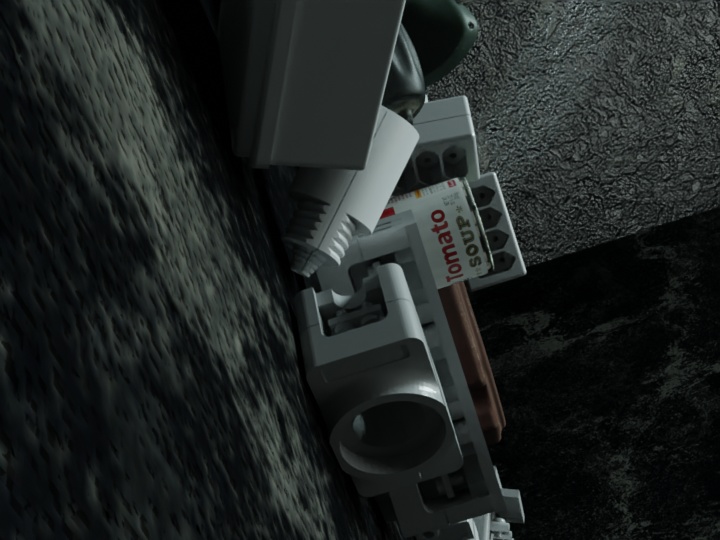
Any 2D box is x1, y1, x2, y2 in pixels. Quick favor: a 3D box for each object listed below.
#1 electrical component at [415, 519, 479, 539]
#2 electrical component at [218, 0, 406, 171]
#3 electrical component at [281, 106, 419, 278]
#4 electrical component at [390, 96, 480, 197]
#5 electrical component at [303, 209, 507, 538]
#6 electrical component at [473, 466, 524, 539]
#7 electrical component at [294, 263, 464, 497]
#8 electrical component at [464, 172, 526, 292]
[{"bbox_3d":[0.057,0.163,0.729,0.055,0.048,0.066,-92,166,-50],"label":"electrical component"},{"bbox_3d":[-0.021,-0.113,0.436,0.108,0.056,0.108,-104,-158,-48],"label":"electrical component"},{"bbox_3d":[-0.010,-0.034,0.491,0.081,0.043,0.043,-64,168,-8],"label":"electrical component"},{"bbox_3d":[0.033,-0.096,0.728,0.047,0.083,0.075,74,8,-54],"label":"electrical component"},{"bbox_3d":[0.021,0.051,0.564,0.089,0.062,0.150,-81,153,-82],"label":"electrical component"},{"bbox_3d":[0.083,0.191,0.820,0.121,0.079,0.063,65,30,-66],"label":"electrical component"},{"bbox_3d":[0.009,0.052,0.468,0.055,0.050,0.089,-104,175,-49],"label":"electrical component"},{"bbox_3d":[0.094,-0.031,0.857,0.075,0.047,0.083,-66,138,-85],"label":"electrical component"}]
